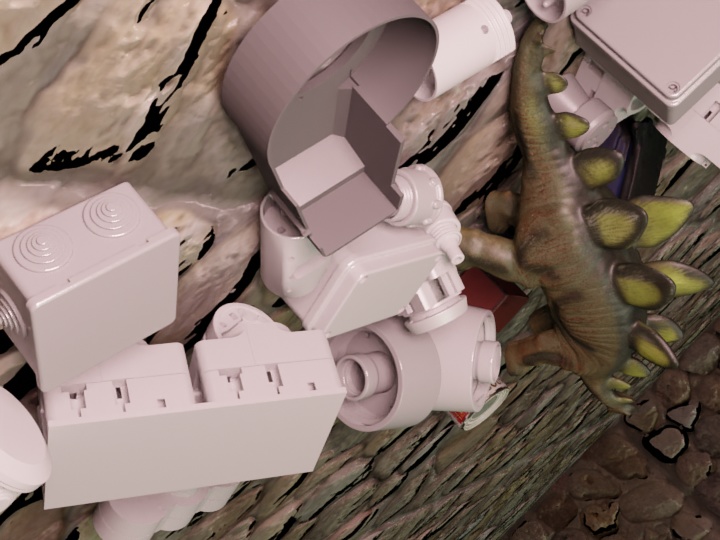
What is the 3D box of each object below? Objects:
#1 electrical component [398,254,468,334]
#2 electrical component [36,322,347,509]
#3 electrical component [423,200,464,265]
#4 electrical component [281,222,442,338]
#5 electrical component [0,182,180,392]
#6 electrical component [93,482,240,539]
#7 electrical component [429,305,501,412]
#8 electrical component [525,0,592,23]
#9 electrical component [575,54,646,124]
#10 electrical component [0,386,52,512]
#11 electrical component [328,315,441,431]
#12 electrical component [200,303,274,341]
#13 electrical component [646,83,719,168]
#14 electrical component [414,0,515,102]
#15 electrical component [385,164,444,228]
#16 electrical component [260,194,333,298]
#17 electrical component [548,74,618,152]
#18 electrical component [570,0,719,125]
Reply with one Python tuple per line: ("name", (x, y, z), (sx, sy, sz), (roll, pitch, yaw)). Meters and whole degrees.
("electrical component", (0.056, 0.018, 0.910), (0.058, 0.057, 0.078), (-28, -175, -28))
("electrical component", (-0.116, 0.094, 0.715), (0.186, 0.060, 0.105), (-4, 143, -21))
("electrical component", (0.066, -0.030, 0.869), (0.035, 0.061, 0.035), (-17, 142, -14))
("electrical component", (0.000, 0.000, 0.822), (0.113, 0.057, 0.078), (-15, 146, -50))
("electrical component", (-0.149, 0.008, 0.587), (0.100, 0.048, 0.099), (-30, 156, -29))
("electrical component", (-0.151, 0.175, 0.897), (0.138, 0.052, 0.073), (-16, 147, -49))
("electrical component", (0.102, 0.085, 1.034), (0.108, 0.060, 0.108), (6, 90, -71))
("electrical component", (0.151, -0.203, 0.719), (0.081, 0.043, 0.043), (-35, 158, -19))
("electrical component", (0.221, -0.168, 0.893), (0.050, 0.055, 0.089), (-31, 156, -27))
("electrical component", (-0.217, 0.100, 0.603), (0.051, 0.080, 0.080), (-39, 159, 5))
("electrical component", (0.011, 0.092, 0.955), (0.060, 0.108, 0.108), (-6, 139, -48))
("electrical component", (-0.091, 0.060, 0.782), (0.055, 0.055, 0.047), (-16, 150, -49))
("electrical component", (0.311, -0.145, 0.984), (0.061, 0.089, 0.150), (-51, 178, 20))
("electrical component", (0.064, -0.144, 0.680), (0.081, 0.043, 0.043), (-33, 157, -23))
("electrical component", (0.027, -0.053, 0.789), (0.062, 0.048, 0.048), (-9, 141, -44))
("electrical component", (-0.032, -0.028, 0.732), (0.079, 0.043, 0.077), (-33, 157, -22))
("electrical component", (0.180, -0.129, 0.894), (0.045, 0.055, 0.045), (-36, 158, -17))
("electrical component", (0.235, -0.186, 0.809), (0.109, 0.108, 0.056), (-44, 162, 2))
